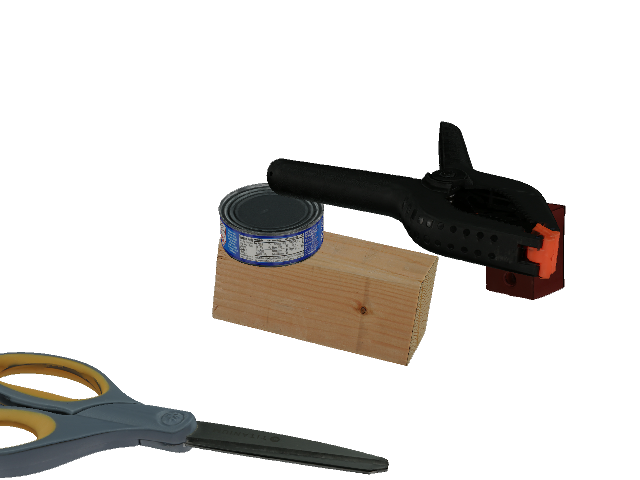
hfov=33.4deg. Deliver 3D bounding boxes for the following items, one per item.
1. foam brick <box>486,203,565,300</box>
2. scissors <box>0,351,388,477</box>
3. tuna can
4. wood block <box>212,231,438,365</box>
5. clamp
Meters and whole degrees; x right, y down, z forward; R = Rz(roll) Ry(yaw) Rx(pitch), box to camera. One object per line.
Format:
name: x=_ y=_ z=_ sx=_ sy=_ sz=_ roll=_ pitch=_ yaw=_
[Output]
foam brick: x=0.182 y=0.007 z=0.949 sx=0.053 sy=0.078 sz=0.051 roll=12 pitch=22 yaw=42
scissors: x=-0.081 y=0.089 z=0.461 sx=0.202 sy=0.016 sz=0.096 roll=14 pitch=27 yaw=26
tuna can: x=-0.040 y=-0.013 z=0.871 sx=0.086 sy=0.034 sz=0.086 roll=0 pitch=30 yaw=0
wood block: x=0.004 y=0.048 z=1.082 sx=0.206 sy=0.091 sz=0.090 roll=13 pitch=22 yaw=14
clamp: x=0.071 y=-0.027 z=0.704 sx=0.164 sy=0.036 sz=0.210 roll=-13 pitch=29 yaw=-23
